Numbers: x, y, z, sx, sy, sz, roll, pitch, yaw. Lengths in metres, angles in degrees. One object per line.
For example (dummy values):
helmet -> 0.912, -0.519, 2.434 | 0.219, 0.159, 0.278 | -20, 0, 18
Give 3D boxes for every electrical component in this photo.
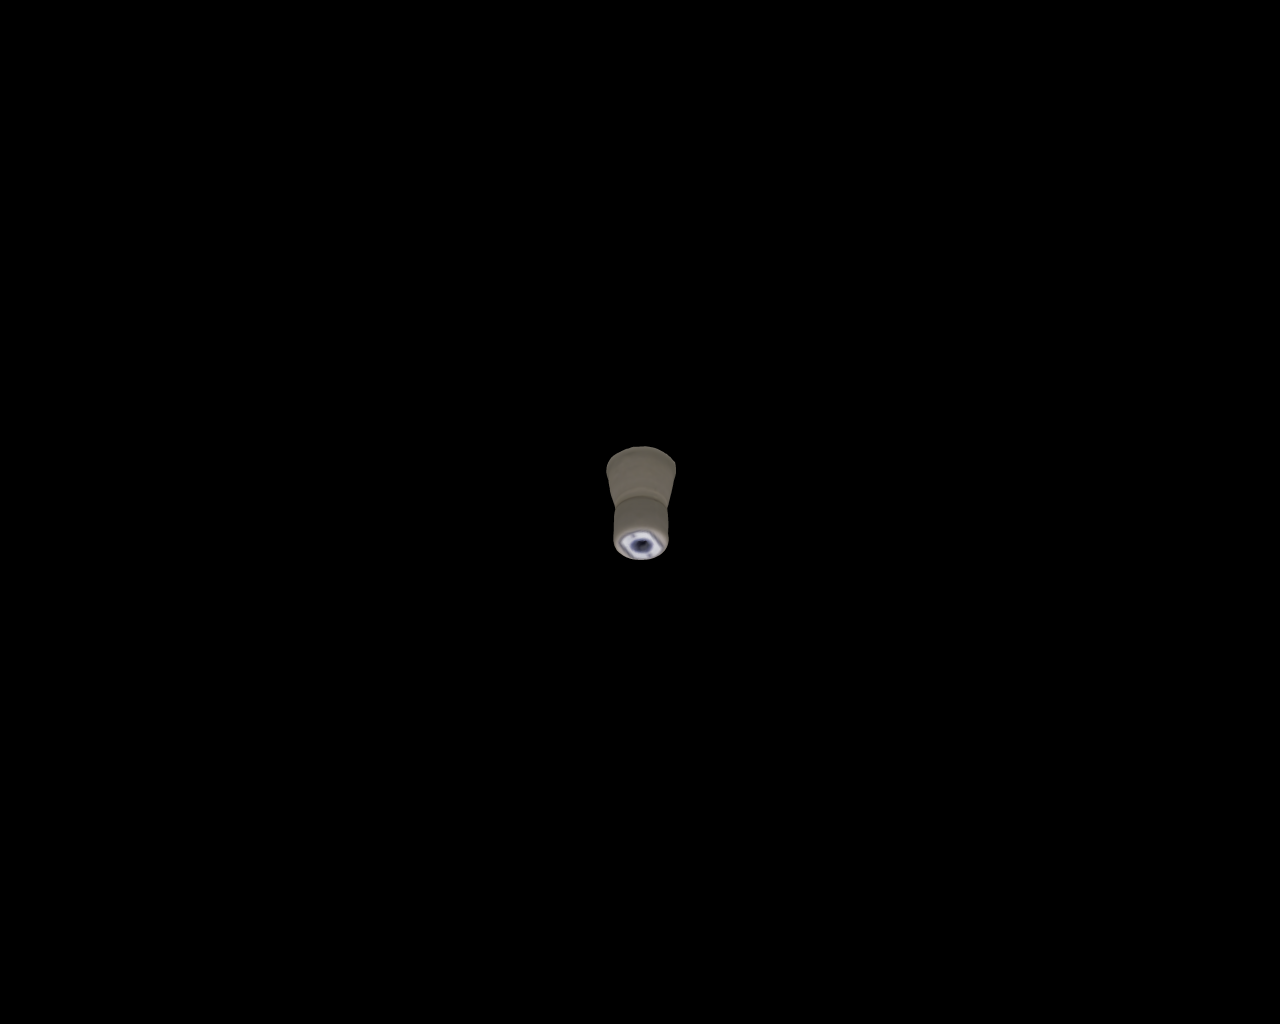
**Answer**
electrical component -> 0.001, -0.003, 0.650 | 0.044, 0.065, 0.044 | 0, -41, 0
